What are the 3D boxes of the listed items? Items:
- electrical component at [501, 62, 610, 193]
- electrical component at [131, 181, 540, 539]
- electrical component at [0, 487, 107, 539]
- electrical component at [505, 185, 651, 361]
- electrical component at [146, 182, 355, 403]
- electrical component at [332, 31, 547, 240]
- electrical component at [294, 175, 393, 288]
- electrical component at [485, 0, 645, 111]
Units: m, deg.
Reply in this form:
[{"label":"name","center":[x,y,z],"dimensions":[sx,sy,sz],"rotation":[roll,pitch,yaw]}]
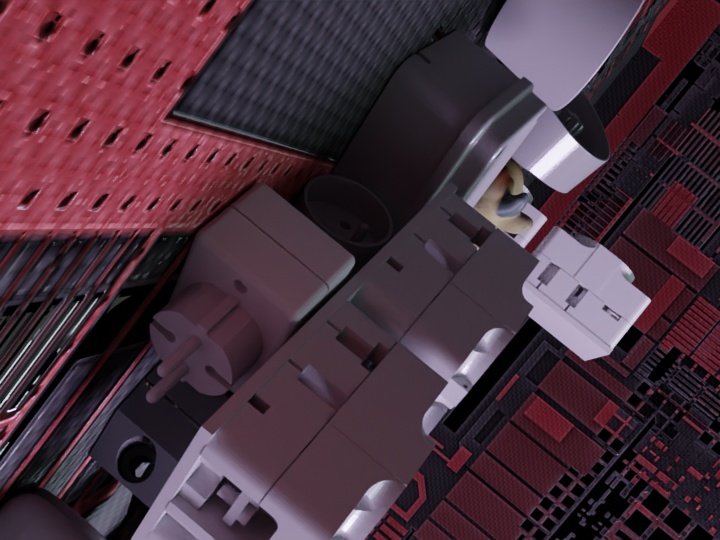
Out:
[{"label":"electrical component","center":[0.124,-0.102,0.720],"dimensions":[0.064,0.099,0.099],"rotation":[-47,176,20]},{"label":"electrical component","center":[-0.004,0.056,0.423],"dimensions":[0.186,0.060,0.105],"rotation":[-44,171,-49]},{"label":"electrical component","center":[-0.128,0.127,0.427],"dimensions":[0.059,0.054,0.095],"rotation":[-48,173,-25]},{"label":"electrical component","center":[0.131,-0.013,0.846],"dimensions":[0.060,0.186,0.105],"rotation":[-50,174,-4]},{"label":"electrical component","center":[-0.050,0.019,0.391],"dimensions":[0.076,0.047,0.065],"rotation":[-45,172,-40]},{"label":"electrical component","center":[0.030,-0.049,0.519],"dimensions":[0.113,0.057,0.078],"rotation":[-55,172,35]},{"label":"electrical component","center":[-0.022,0.000,0.492],"dimensions":[0.043,0.043,0.081],"rotation":[-43,170,-51]},{"label":"electrical component","center":[0.113,-0.138,0.564],"dimensions":[0.099,0.064,0.099],"rotation":[-50,174,-7]}]
